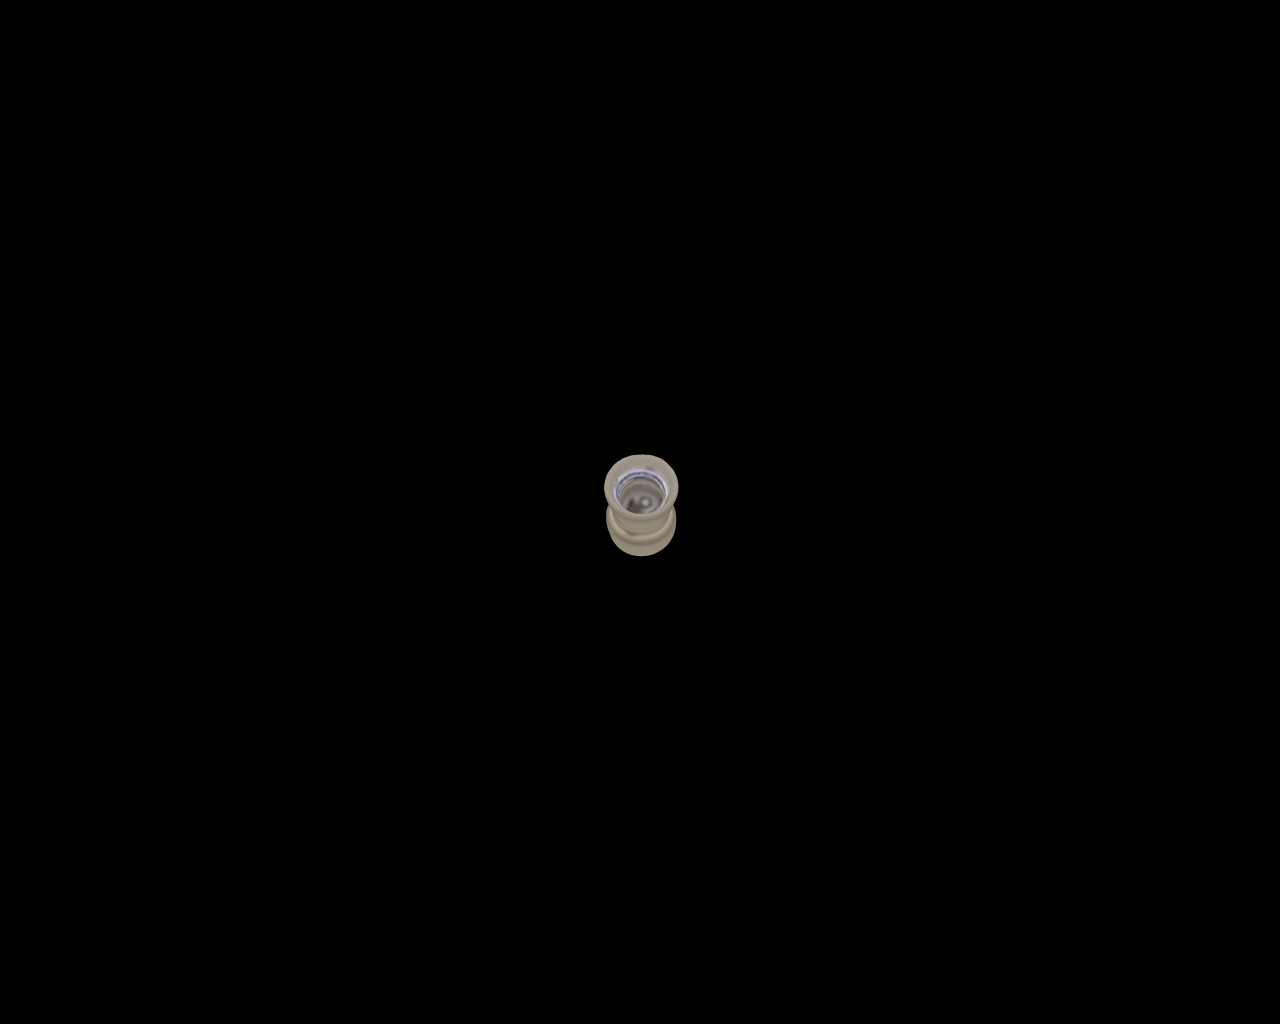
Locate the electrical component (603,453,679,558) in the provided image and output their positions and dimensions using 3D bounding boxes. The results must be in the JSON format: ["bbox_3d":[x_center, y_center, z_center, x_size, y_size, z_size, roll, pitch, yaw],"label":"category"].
[{"bbox_3d":[0.001,-0.003,0.650,0.045,0.045,0.055,0,-30,0],"label":"electrical component"}]
